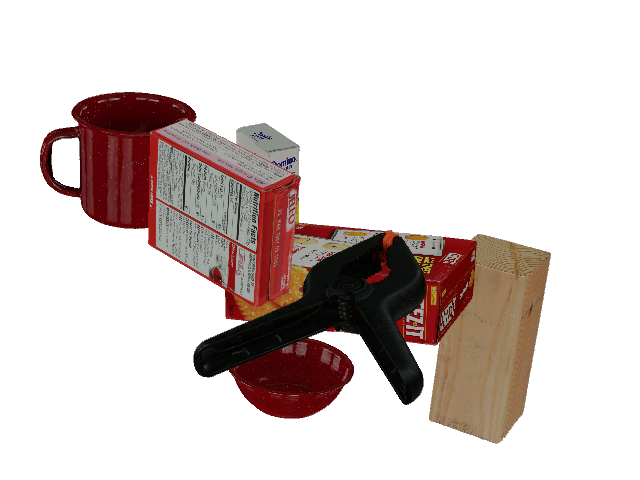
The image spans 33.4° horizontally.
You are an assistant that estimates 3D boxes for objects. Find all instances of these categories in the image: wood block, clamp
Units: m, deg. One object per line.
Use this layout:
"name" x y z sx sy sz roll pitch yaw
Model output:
"wood block" 0.191 0.110 1.210 0.090 0.206 0.090 16 24 25
"clamp" 0.011 0.050 0.785 0.165 0.036 0.209 2 27 16

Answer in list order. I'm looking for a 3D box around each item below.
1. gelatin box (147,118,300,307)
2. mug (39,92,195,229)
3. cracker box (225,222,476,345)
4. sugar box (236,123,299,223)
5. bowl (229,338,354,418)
"gelatin box" -0.053 -0.016 0.576 0.089 0.073 0.030 27 38 31
"mug" -0.155 -0.060 0.819 0.117 0.081 0.093 -4 28 -19
"cracker box" 0.034 0.040 1.063 0.214 0.072 0.164 6 16 19
"sugar box" -0.061 -0.037 1.223 0.048 0.176 0.093 -14 27 -24
"bowl" -0.040 0.179 1.348 0.162 0.055 0.162 4 21 -2
